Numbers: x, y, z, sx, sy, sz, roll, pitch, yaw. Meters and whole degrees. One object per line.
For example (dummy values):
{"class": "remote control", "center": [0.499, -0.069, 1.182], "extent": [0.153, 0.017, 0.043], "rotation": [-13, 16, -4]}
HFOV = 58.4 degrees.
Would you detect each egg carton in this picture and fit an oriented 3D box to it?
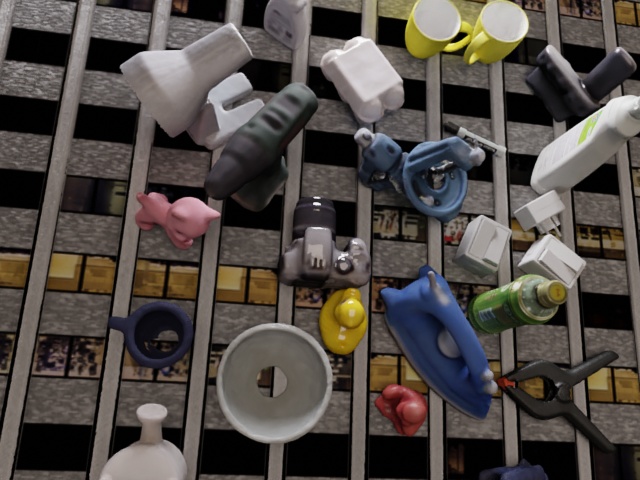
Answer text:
{"class": "egg carton", "center": [0.075, -0.277, 0.997], "extent": [0.107, 0.069, 0.150], "rotation": [-35, 83, -16]}

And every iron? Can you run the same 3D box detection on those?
{"class": "iron", "center": [0.205, 0.159, 0.866], "extent": [0.119, 0.141, 0.258], "rotation": [-30, 82, -15]}

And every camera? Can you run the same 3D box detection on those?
{"class": "camera", "center": [0.008, 0.003, 0.895], "extent": [0.143, 0.100, 0.137], "rotation": [4, 75, -9]}

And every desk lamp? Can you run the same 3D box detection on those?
{"class": "desk lamp", "center": [-0.180, -0.227, 0.864], "extent": [0.203, 0.213, 0.118], "rotation": [-32, 82, -16]}

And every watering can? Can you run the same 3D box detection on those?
{"class": "watering can", "center": [-0.228, 0.302, 0.726], "extent": [0.101, 0.194, 0.173], "rotation": [-13, 78, -12]}

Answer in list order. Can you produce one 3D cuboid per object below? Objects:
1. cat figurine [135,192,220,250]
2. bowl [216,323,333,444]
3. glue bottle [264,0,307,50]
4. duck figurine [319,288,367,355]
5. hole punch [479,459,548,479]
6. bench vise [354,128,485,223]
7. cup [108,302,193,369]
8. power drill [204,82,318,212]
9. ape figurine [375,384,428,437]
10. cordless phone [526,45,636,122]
{"class": "cat figurine", "center": [-0.216, -0.038, 0.858], "extent": [0.128, 0.117, 0.067], "rotation": [25, 73, -2]}
{"class": "bowl", "center": [-0.068, 0.209, 0.841], "extent": [0.167, 0.074, 0.167], "rotation": [3, 75, -9]}
{"class": "glue bottle", "center": [-0.052, -0.393, 0.951], "extent": [0.078, 0.173, 0.037], "rotation": [38, 73, 2]}
{"class": "duck figurine", "center": [0.041, 0.122, 0.877], "extent": [0.077, 0.086, 0.104], "rotation": [12, 74, -6]}
{"class": "hole punch", "center": [0.300, 0.389, 0.848], "extent": [0.101, 0.091, 0.108], "rotation": [-3, 76, -10]}
{"class": "bench vise", "center": [0.150, -0.110, 0.887], "extent": [0.207, 0.219, 0.121], "rotation": [14, 73, -5]}
{"class": "cup", "center": [-0.239, 0.136, 0.820], "extent": [0.118, 0.095, 0.092], "rotation": [15, 73, -5]}
{"class": "power drill", "center": [-0.090, -0.120, 0.854], "extent": [0.075, 0.208, 0.230], "rotation": [35, 73, 1]}
{"class": "ape figurine", "center": [0.130, 0.254, 0.854], "extent": [0.076, 0.092, 0.078], "rotation": [-3, 76, -10]}
{"class": "cordless phone", "center": [0.467, -0.306, 1.011], "extent": [0.094, 0.185, 0.147], "rotation": [-37, 84, -16]}
